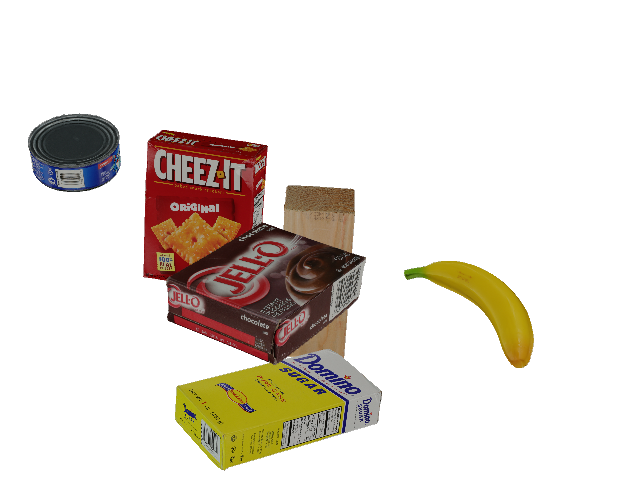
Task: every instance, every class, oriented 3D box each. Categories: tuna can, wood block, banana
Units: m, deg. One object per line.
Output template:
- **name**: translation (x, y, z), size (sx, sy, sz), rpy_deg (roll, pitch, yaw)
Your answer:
- **tuna can**: translation (-0.235, -0.084, 1.025), size (0.086, 0.034, 0.086), rpy_deg (2, 41, -2)
- **wood block**: translation (-0.006, 0.041, 1.388), size (0.090, 0.206, 0.091), rpy_deg (3, 23, -1)
- **banana**: translation (0.170, 0.068, 1.118), size (0.069, 0.037, 0.198), rpy_deg (-36, 39, -13)

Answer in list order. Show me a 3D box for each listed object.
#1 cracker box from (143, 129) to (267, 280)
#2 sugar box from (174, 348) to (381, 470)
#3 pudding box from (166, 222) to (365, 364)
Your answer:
- **cracker box**: translation (-0.170, -0.040, 1.553), size (0.164, 0.214, 0.072), rpy_deg (9, 22, 10)
- **sugar box**: translation (-0.039, 0.156, 1.014), size (0.175, 0.048, 0.093), rpy_deg (-13, 31, -32)
- **pudding box**: translation (-0.036, 0.033, 0.724), size (0.090, 0.039, 0.113), rpy_deg (20, 29, 26)
